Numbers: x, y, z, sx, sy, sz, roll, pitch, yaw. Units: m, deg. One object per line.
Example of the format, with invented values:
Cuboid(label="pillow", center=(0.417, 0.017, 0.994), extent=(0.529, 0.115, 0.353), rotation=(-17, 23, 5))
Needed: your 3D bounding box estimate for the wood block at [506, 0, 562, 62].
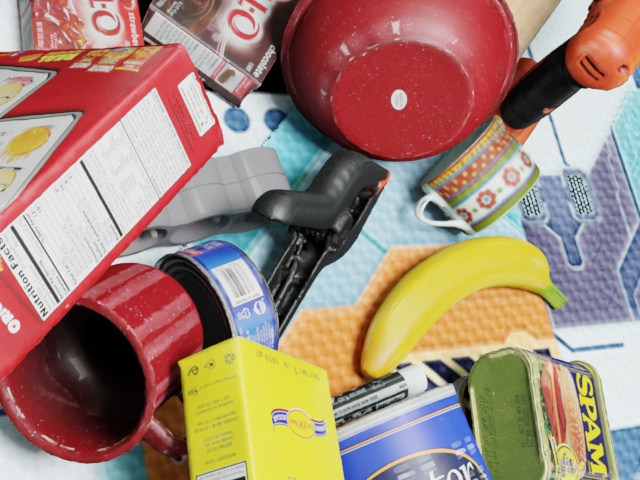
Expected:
Cuboid(label="wood block", center=(0.124, -0.185, 0.829), extent=(0.090, 0.091, 0.205), rotation=(42, 55, -6))

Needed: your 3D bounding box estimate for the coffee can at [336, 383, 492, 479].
Cuboid(label="coffee can", center=(0.058, 0.168, 0.620), extent=(0.102, 0.103, 0.140), rotation=(-15, 76, -33))

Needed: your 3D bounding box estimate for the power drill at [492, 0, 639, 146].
Cuboid(label="power drill", center=(0.193, -0.143, 0.788), extent=(0.057, 0.188, 0.184), rotation=(45, 56, -3))

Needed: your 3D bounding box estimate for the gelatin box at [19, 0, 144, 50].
Cuboid(label="gelatin box", center=(-0.156, -0.151, 0.694), extent=(0.073, 0.030, 0.089), rotation=(1, 68, -29))

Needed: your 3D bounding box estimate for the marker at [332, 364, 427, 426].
Cuboid(label="marker", center=(0.013, 0.106, 0.667), extent=(0.120, 0.020, 0.020), rotation=(-18, 77, -27))

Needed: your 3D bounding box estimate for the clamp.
Cuboid(label="clamp", center=(-0.004, 0.001, 0.682), extent=(0.039, 0.120, 0.171), rotation=(30, 31, 16))

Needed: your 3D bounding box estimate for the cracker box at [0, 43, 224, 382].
Cuboid(label="cracker box", center=(-0.173, -0.014, 0.538), extent=(0.213, 0.164, 0.072), rotation=(-52, 133, -35))

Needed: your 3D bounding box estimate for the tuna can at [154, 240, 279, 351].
Cuboid(label="tuna can", center=(-0.062, 0.044, 0.622), extent=(0.033, 0.086, 0.086), rotation=(-21, 79, -36))

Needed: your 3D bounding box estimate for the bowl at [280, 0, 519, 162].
Cuboid(label="bowl", center=(0.053, -0.106, 0.704), extent=(0.162, 0.162, 0.055), rotation=(24, 37, -18))

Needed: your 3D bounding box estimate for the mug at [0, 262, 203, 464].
Cuboid(label="mug", center=(-0.105, 0.068, 0.571), extent=(0.117, 0.093, 0.081), rotation=(40, 22, 4))

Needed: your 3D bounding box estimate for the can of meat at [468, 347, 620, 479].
Cuboid(label="can of meat", center=(0.145, 0.125, 0.702), extent=(0.083, 0.058, 0.102), rotation=(18, 58, -43))

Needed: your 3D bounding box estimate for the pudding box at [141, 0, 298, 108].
Cuboid(label="pudding box", center=(-0.063, -0.160, 0.745), extent=(0.090, 0.039, 0.113), rotation=(34, 55, -11))

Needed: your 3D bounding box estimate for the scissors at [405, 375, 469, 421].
Cuboid(label="scissors", center=(0.086, 0.180, 0.683), extent=(0.096, 0.016, 0.201), rotation=(16, 60, -23))

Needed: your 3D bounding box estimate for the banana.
Cuboid(label="banana", center=(0.099, 0.037, 0.745), extent=(0.197, 0.037, 0.069), rotation=(-16, 76, -34))

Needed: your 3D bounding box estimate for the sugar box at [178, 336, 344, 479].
Cuboid(label="sugar box", center=(-0.021, 0.144, 0.535), extent=(0.093, 0.048, 0.176), rotation=(28, 43, -54))
